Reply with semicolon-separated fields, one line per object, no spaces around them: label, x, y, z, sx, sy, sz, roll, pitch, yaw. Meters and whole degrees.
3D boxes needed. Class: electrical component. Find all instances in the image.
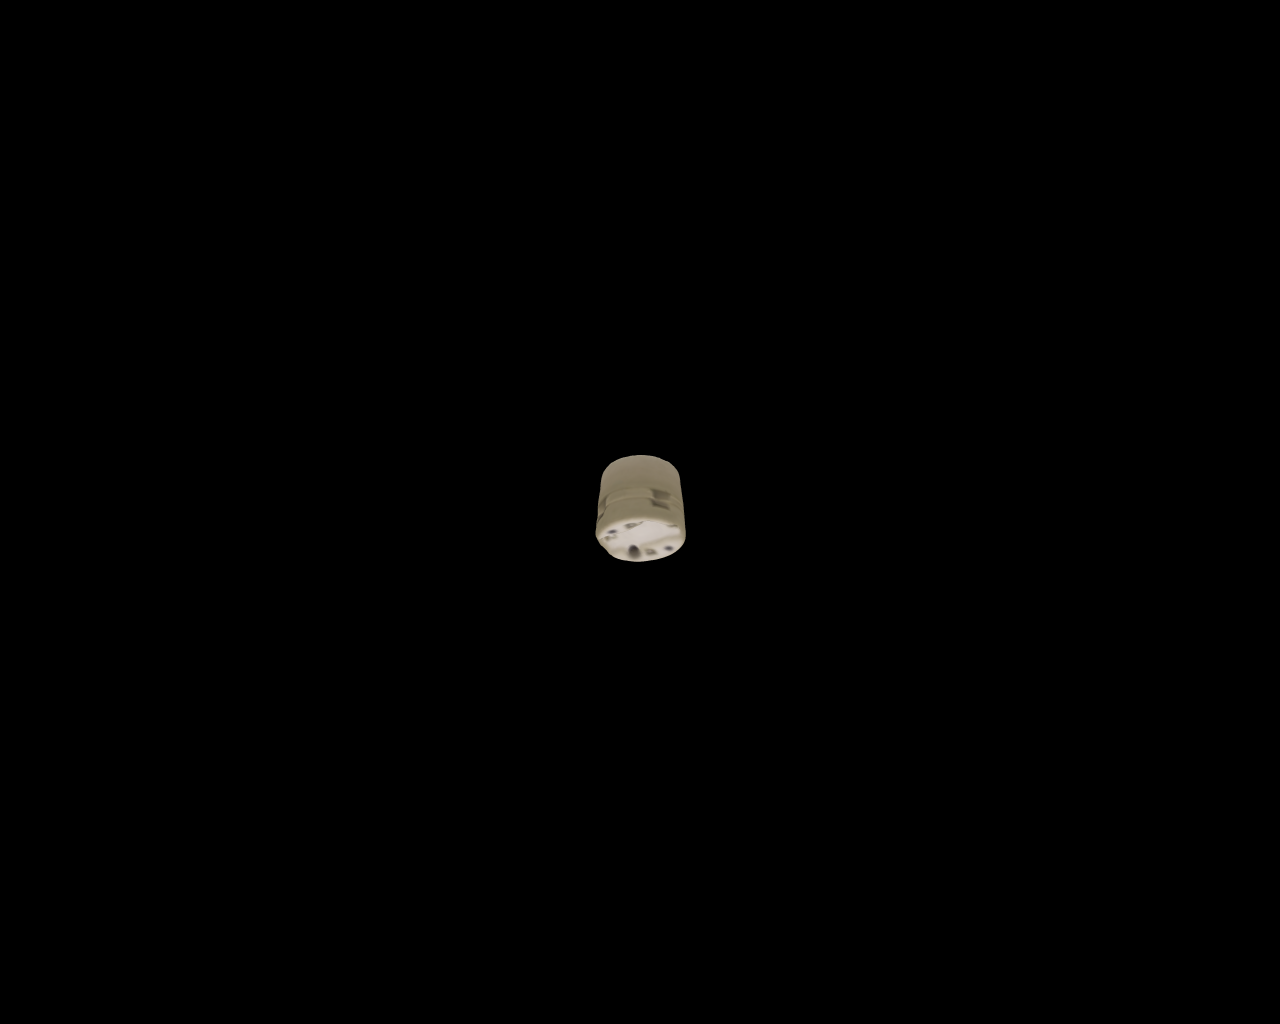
electrical component;0.001;-0.003;0.650;0.055;0.047;0.055;0;-31;0
